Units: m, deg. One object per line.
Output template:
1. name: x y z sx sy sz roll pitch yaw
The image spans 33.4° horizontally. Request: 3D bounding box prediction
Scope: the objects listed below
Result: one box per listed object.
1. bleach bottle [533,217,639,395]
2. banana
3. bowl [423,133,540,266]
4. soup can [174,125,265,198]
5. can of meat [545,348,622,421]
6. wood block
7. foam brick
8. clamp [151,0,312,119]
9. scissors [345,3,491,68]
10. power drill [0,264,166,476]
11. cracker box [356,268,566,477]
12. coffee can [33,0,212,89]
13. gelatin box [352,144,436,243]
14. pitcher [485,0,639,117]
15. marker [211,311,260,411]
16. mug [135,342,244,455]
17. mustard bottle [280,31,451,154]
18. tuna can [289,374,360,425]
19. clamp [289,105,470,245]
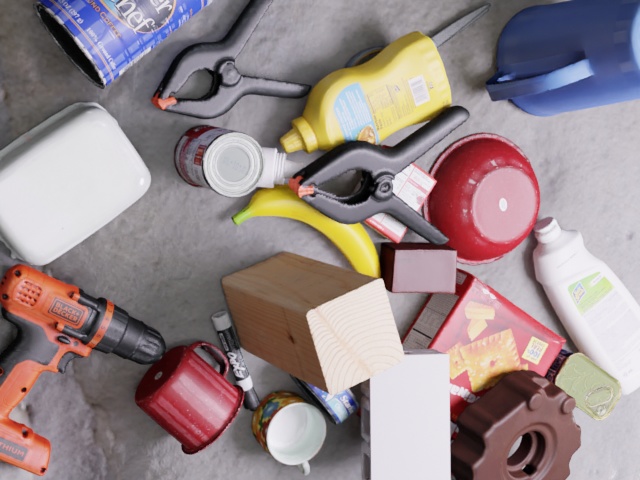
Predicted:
1. bleach bottle: 0.344 0.072 1.344 0.102 0.068 0.250 -39 110 -14
2. banana: -0.002 -0.015 1.190 0.197 0.037 0.070 25 106 -24
3. bowl: 0.204 -0.045 1.264 0.161 0.055 0.162 -4 100 -23
4. soup can: -0.104 -0.081 1.095 0.068 0.102 0.068 -4 100 -23
5. can of meat: 0.310 0.173 1.333 0.102 0.084 0.057 34 84 -25
6. wood block: -0.013 0.080 1.102 0.090 0.206 0.091 -23 107 -23
7. foam brick: 0.113 0.032 1.231 0.078 0.051 0.053 2 99 -13
8. clamp: -0.091 -0.170 1.121 0.171 0.039 0.120 -36 106 -11
9. scissors: 0.120 -0.199 1.221 0.201 0.016 0.096 -20 109 -19
10. power drill: -0.270 0.139 1.086 0.184 0.057 0.187 29 84 -22
11. cracker box: 0.171 0.164 1.276 0.164 0.072 0.213 34 86 -25
12. coffee can: -0.189 -0.229 1.030 0.140 0.103 0.102 -42 113 -12
13. gelatin box: 0.080 -0.053 1.221 0.073 0.030 0.089 34 86 -24
14. pitcher: 0.303 -0.204 1.175 0.144 0.243 0.149 22 84 -22
15. marker: -0.092 0.136 1.184 0.020 0.020 0.121 -24 108 -19
16. mug: -0.136 0.158 1.137 0.081 0.093 0.117 45 49 -19
17. mustard bottle: 0.044 -0.144 1.158 0.191 0.058 0.096 -28 126 -7
18. tuna can: 0.003 0.166 1.194 0.033 0.086 0.086 -41 113 -11
19. clamp: 0.067 -0.055 1.166 0.209 0.036 0.164 -12 118 -21
